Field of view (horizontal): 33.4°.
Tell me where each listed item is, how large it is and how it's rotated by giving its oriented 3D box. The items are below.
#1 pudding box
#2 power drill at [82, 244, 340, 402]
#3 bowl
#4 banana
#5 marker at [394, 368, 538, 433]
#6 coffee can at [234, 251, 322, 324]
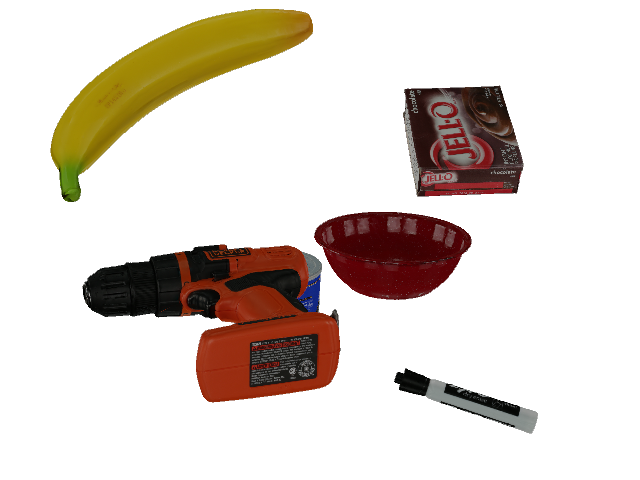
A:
[{"bbox_3d":[0.123,-0.089,0.945,0.090,0.039,0.113,-2,44,-4],"label":"pudding box"},{"bbox_3d":[-0.078,0.055,0.809,0.184,0.057,0.188,-7,22,-18],"label":"power drill"},{"bbox_3d":[0.074,0.019,1.101,0.162,0.055,0.162,1,19,0],"label":"bowl"},{"bbox_3d":[-0.095,-0.094,0.658,0.070,0.197,0.037,41,-23,23],"label":"banana"},{"bbox_3d":[0.120,0.133,0.890,0.121,0.020,0.020,18,2,6],"label":"marker"},{"bbox_3d":[-0.052,0.092,1.261,0.103,0.140,0.103,2,20,-1],"label":"coffee can"}]
